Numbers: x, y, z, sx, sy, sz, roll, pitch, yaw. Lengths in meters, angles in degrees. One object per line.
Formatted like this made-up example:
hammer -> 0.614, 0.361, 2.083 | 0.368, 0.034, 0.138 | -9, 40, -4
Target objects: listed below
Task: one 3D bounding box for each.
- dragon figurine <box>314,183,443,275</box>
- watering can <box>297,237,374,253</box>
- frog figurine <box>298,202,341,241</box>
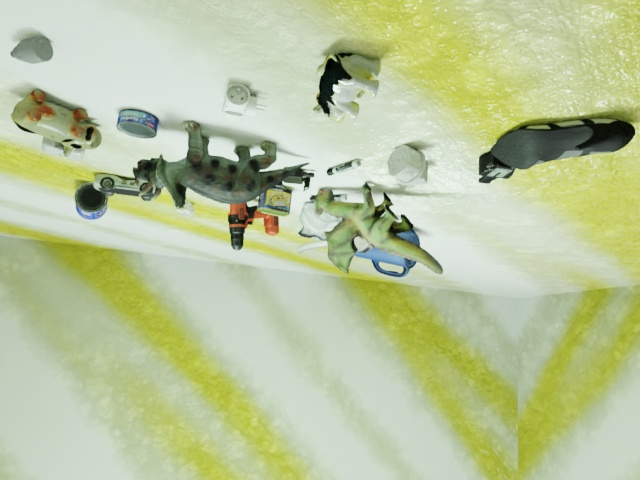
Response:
dragon figurine -> 0.132, -0.004, 1.467 | 0.240, 0.414, 0.122 | -41, 167, 16
watering can -> 0.072, -0.009, 1.873 | 0.223, 0.106, 0.342 | 14, 152, -24
frog figurine -> 0.005, -0.084, 1.667 | 0.138, 0.125, 0.156 | 26, 129, 14
